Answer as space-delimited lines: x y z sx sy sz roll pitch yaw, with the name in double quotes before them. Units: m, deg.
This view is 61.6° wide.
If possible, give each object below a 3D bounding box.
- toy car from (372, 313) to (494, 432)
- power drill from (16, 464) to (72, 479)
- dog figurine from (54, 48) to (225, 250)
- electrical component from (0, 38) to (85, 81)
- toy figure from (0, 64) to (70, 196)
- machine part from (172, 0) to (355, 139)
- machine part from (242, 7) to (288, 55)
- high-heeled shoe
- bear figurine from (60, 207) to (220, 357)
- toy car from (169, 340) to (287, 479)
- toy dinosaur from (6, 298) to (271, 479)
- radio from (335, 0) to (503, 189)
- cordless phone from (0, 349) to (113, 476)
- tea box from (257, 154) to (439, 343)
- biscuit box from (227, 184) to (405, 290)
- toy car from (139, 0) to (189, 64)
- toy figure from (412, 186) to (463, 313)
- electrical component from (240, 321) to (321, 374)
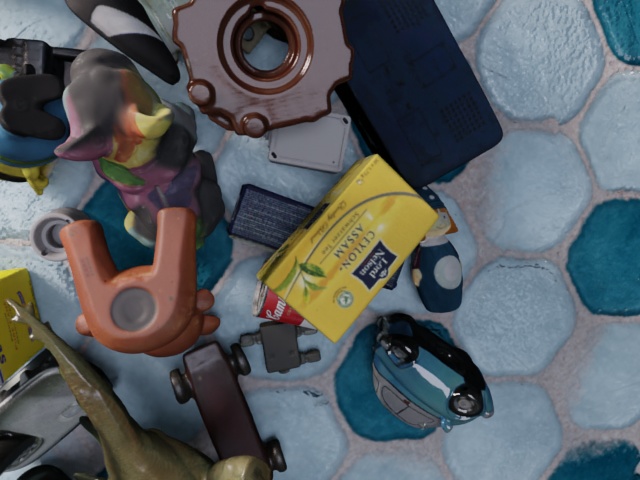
"toy car" 0.119 0.168 0.639 0.161 0.109 0.103 33 107 -5
"power drill" -0.232 0.339 0.541 0.086 0.232 0.207 -39 126 -33
"dog figurine" -0.158 -0.068 0.492 0.108 0.219 0.191 -18 100 -5
"electrical component" -0.277 -0.167 0.529 0.119 0.075 0.047 4 96 -15
"toy figure" -0.275 -0.102 0.487 0.089 0.180 0.082 29 72 -25
"machine part" -0.052 -0.185 0.512 0.179 0.056 0.179 -2 108 -7
"machine part" -0.011 -0.298 0.564 0.079 0.079 0.243 36 89 -14
"high-heeled shoe" -0.180 -0.269 0.474 0.145 0.086 0.248 -45 100 7
"bear figurine" -0.162 0.052 0.532 0.120 0.196 0.132 -9 83 -6
"toy car" -0.105 0.207 0.621 0.089 0.053 0.202 -22 105 -13
"toy dinosaur" -0.148 0.248 0.524 0.105 0.199 0.470 -47 133 -45
"radio" 0.092 -0.177 0.604 0.131 0.073 0.229 -34 101 -5
"cordless phone" -0.291 0.184 0.513 0.146 0.184 0.088 -41 99 -4
"tea box" 0.027 0.007 0.551 0.098 0.068 0.169 41 82 -13
"biscuit box" -0.001 -0.002 0.612 0.203 0.059 0.062 20 91 -13
"toy car" -0.176 -0.277 0.543 0.073 0.056 0.201 -33 102 -6
"toy figure" 0.138 0.008 0.646 0.064 0.058 0.154 -20 102 -48
"electrical component" -0.047 0.127 0.638 0.094 0.021 0.063 -8 99 -11
